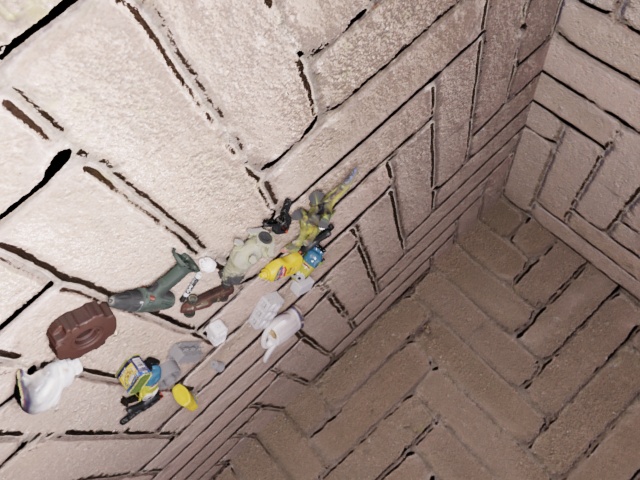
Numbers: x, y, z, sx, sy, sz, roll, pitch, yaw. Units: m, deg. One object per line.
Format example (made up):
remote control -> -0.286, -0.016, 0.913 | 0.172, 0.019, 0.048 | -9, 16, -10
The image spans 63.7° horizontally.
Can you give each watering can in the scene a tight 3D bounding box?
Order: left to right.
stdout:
watering can -> -0.180, 0.424, 2.343 | 0.227, 0.105, 0.339 | -32, 153, -30

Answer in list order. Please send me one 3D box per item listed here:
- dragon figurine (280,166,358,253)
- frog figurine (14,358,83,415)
dragon figurine -> 0.006, -0.093, 1.854 | 0.410, 0.122, 0.242 | -45, 175, 2
frog figurine -> -0.704, 0.380, 1.353 | 0.160, 0.124, 0.135 | -7, 118, -39
